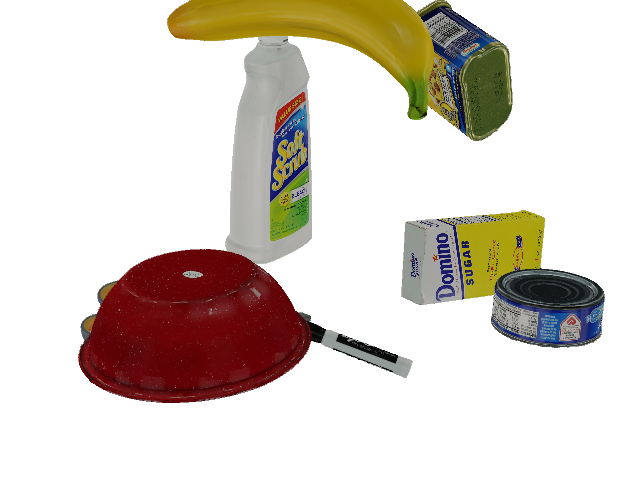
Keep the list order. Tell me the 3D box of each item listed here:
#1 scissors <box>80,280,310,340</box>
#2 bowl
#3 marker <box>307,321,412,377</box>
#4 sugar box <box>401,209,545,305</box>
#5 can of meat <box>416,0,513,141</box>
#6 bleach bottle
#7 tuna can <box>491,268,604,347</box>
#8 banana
[{"bbox_3d":[-0.118,0.059,0.974,0.201,0.016,0.096,-8,35,-14],"label":"scissors"},{"bbox_3d":[-0.087,0.048,0.733,0.162,0.055,0.162,-2,22,1],"label":"bowl"},{"bbox_3d":[0.033,0.108,1.076,0.121,0.020,0.020,21,2,4],"label":"marker"},{"bbox_3d":[0.180,0.019,1.251,0.175,0.093,0.048,-7,17,-31],"label":"sugar box"},{"bbox_3d":[0.123,-0.149,0.945,0.057,0.102,0.084,-33,50,-14],"label":"can of meat"},{"bbox_3d":[-0.055,-0.107,1.145,0.068,0.251,0.102,20,32,36],"label":"bleach bottle"},{"bbox_3d":[0.178,0.051,0.834,0.086,0.034,0.086,1,19,-1],"label":"tuna can"},{"bbox_3d":[-0.005,-0.130,0.642,0.198,0.069,0.037,23,-30,32],"label":"banana"}]
